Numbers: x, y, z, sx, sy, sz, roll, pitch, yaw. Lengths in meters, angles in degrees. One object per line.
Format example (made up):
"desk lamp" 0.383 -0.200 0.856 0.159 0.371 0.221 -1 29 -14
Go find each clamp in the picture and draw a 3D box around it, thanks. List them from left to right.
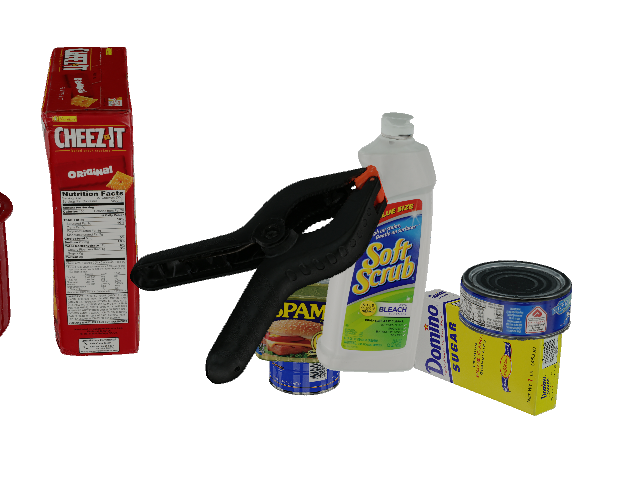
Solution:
"clamp" -0.026 0.016 0.661 0.171 0.120 0.039 -30 -39 -5

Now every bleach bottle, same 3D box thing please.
"bleach bottle" 0.055 0.002 1.035 0.102 0.251 0.068 2 18 -7

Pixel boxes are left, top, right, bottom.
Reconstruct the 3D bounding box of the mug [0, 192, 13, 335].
"mug" -0.238 0.022 0.636 0.093 0.081 0.117 17 27 28

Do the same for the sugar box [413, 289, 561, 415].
"sugar box" 0.180 0.120 1.180 0.177 0.093 0.048 15 19 43

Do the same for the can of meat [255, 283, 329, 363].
"can of meat" -0.027 0.097 1.263 0.102 0.084 0.057 3 14 -4

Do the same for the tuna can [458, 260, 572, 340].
"tuna can" 0.150 0.045 0.822 0.086 0.034 0.086 0 19 0

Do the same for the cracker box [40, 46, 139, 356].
"cracker box" -0.191 -0.036 0.890 0.072 0.214 0.164 -2 27 -11

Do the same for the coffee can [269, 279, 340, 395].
"coffee can" -0.022 0.132 1.500 0.103 0.140 0.103 0 18 0
